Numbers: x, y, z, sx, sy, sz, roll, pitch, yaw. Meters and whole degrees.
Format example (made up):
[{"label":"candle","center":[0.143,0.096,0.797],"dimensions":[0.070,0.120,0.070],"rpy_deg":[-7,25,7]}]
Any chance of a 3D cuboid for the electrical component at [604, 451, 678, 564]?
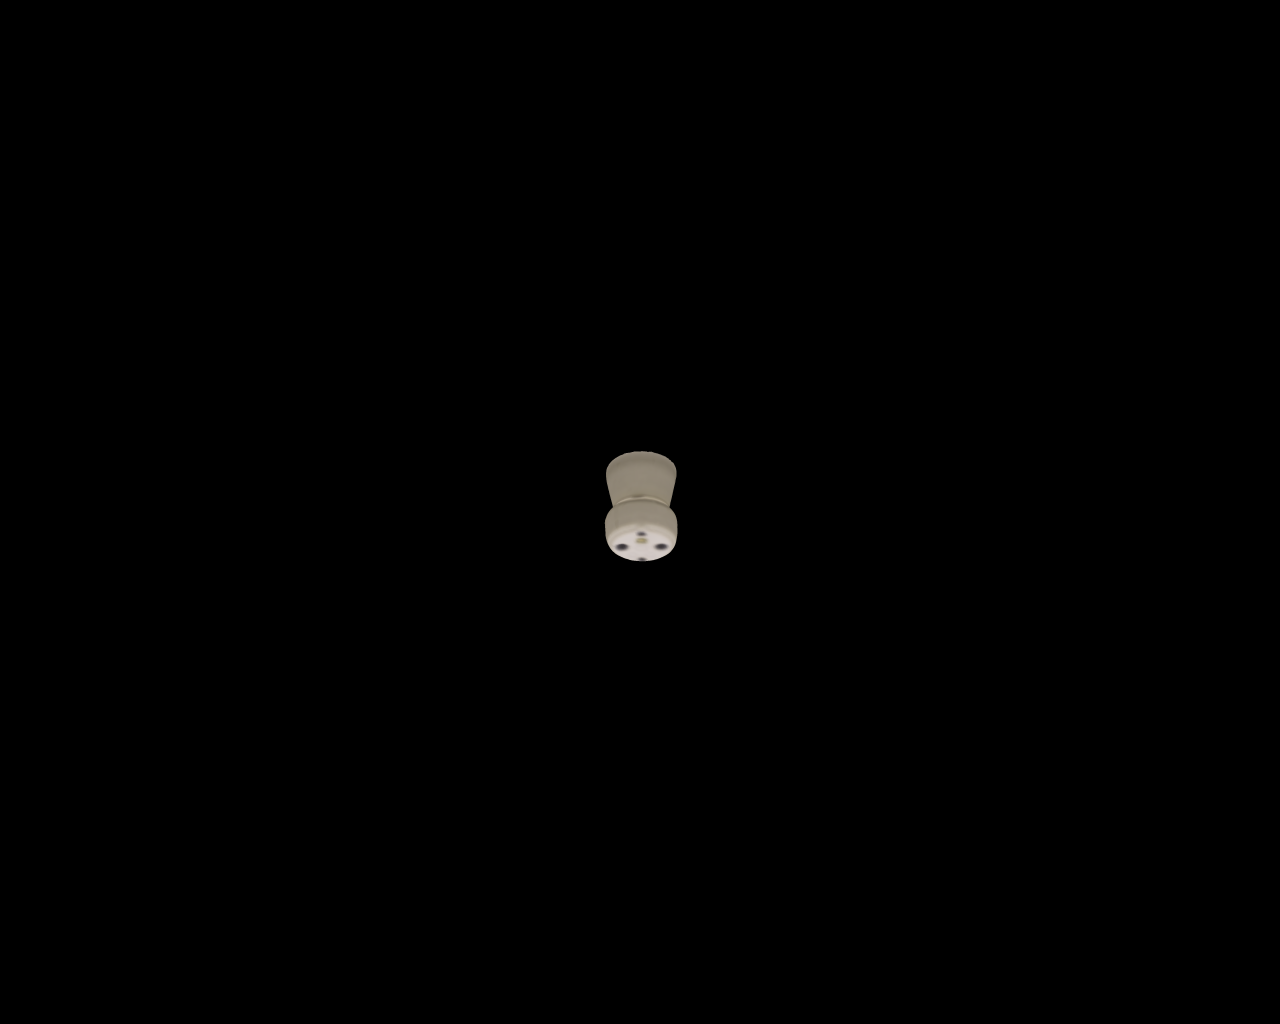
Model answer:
[{"label":"electrical component","center":[0.001,-0.003,0.650],"dimensions":[0.045,0.055,0.044],"rpy_deg":[0,-32,0]}]
